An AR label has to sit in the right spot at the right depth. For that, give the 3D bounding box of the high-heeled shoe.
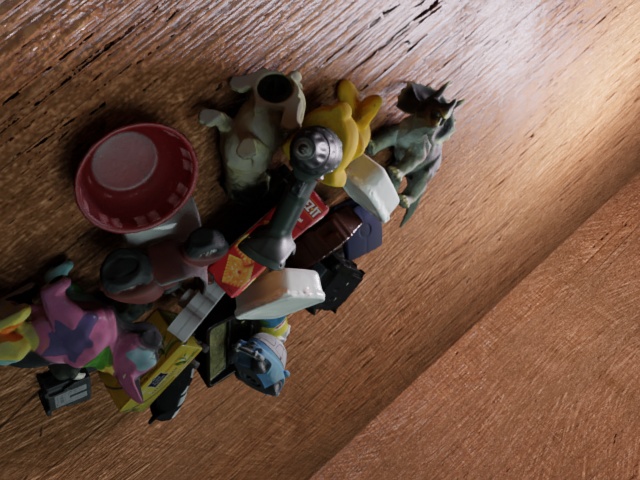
[{"bbox_3d":[-0.297,0.274,1.123,0.145,0.086,0.248,-50,165,-83],"label":"high-heeled shoe"}]

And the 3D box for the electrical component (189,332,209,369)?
[{"bbox_3d":[-0.260,0.202,1.026,0.063,0.094,0.021,-60,160,-6],"label":"electrical component"}]

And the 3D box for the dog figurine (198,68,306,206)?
[{"bbox_3d":[-0.086,-0.149,0.812,0.172,0.121,0.190,-34,164,-11],"label":"dog figurine"}]

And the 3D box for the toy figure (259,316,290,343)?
[{"bbox_3d":[-0.112,0.165,1.189,0.082,0.089,0.179,-21,137,-12],"label":"toy figure"}]

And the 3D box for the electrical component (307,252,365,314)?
[{"bbox_3d":[0.018,0.086,1.100,0.115,0.058,0.134,-55,145,9],"label":"electrical component"}]

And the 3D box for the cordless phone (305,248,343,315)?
[{"bbox_3d":[0.007,0.066,1.233,0.184,0.089,0.146,-44,153,-24],"label":"cordless phone"}]

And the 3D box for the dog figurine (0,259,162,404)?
[{"bbox_3d":[-0.334,0.150,0.745,0.191,0.109,0.219,-37,113,-14],"label":"dog figurine"}]

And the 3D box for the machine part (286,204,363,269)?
[{"bbox_3d":[-0.002,-0.003,1.050,0.179,0.056,0.179,-36,-175,4],"label":"machine part"}]

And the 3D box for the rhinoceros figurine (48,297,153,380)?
[{"bbox_3d":[-0.359,0.142,0.858,0.190,0.073,0.112,-44,162,-5],"label":"rhinoceros figurine"}]

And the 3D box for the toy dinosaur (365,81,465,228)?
[{"bbox_3d":[0.201,-0.176,1.114,0.192,0.131,0.404,-40,157,-6],"label":"toy dinosaur"}]

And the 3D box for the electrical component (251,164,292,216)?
[{"bbox_3d":[-0.078,-0.086,0.918,0.102,0.078,0.045,-47,125,-7],"label":"electrical component"}]

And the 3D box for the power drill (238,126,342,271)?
[{"bbox_3d":[-0.039,-0.064,0.744,0.232,0.086,0.207,-57,170,-70],"label":"power drill"}]

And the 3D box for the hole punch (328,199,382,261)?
[{"bbox_3d":[0.078,-0.027,1.175,0.142,0.092,0.115,-23,141,-28],"label":"hole punch"}]

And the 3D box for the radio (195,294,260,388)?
[{"bbox_3d":[-0.198,0.200,1.128,0.131,0.073,0.229,-26,147,-31],"label":"radio"}]

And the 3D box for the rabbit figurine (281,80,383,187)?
[{"bbox_3d":[0.034,-0.185,0.912,0.173,0.122,0.162,-18,134,-62],"label":"rabbit figurine"}]

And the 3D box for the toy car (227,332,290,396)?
[{"bbox_3d":[-0.122,0.248,1.126,0.103,0.109,0.161,-55,147,-33],"label":"toy car"}]

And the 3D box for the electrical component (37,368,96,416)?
[{"bbox_3d":[-0.421,0.245,0.930,0.119,0.048,0.074,-16,142,-38],"label":"electrical component"}]

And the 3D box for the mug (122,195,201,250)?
[{"bbox_3d":[-0.239,-0.020,0.793,0.107,0.081,0.109,-16,147,-24],"label":"mug"}]

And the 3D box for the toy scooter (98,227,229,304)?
[{"bbox_3d":[-0.214,0.048,0.775,0.184,0.075,0.135,-19,155,-6],"label":"toy scooter"}]

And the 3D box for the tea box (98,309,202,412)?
[{"bbox_3d":[-0.312,0.222,0.987,0.169,0.098,0.068,-49,152,4],"label":"tea box"}]
